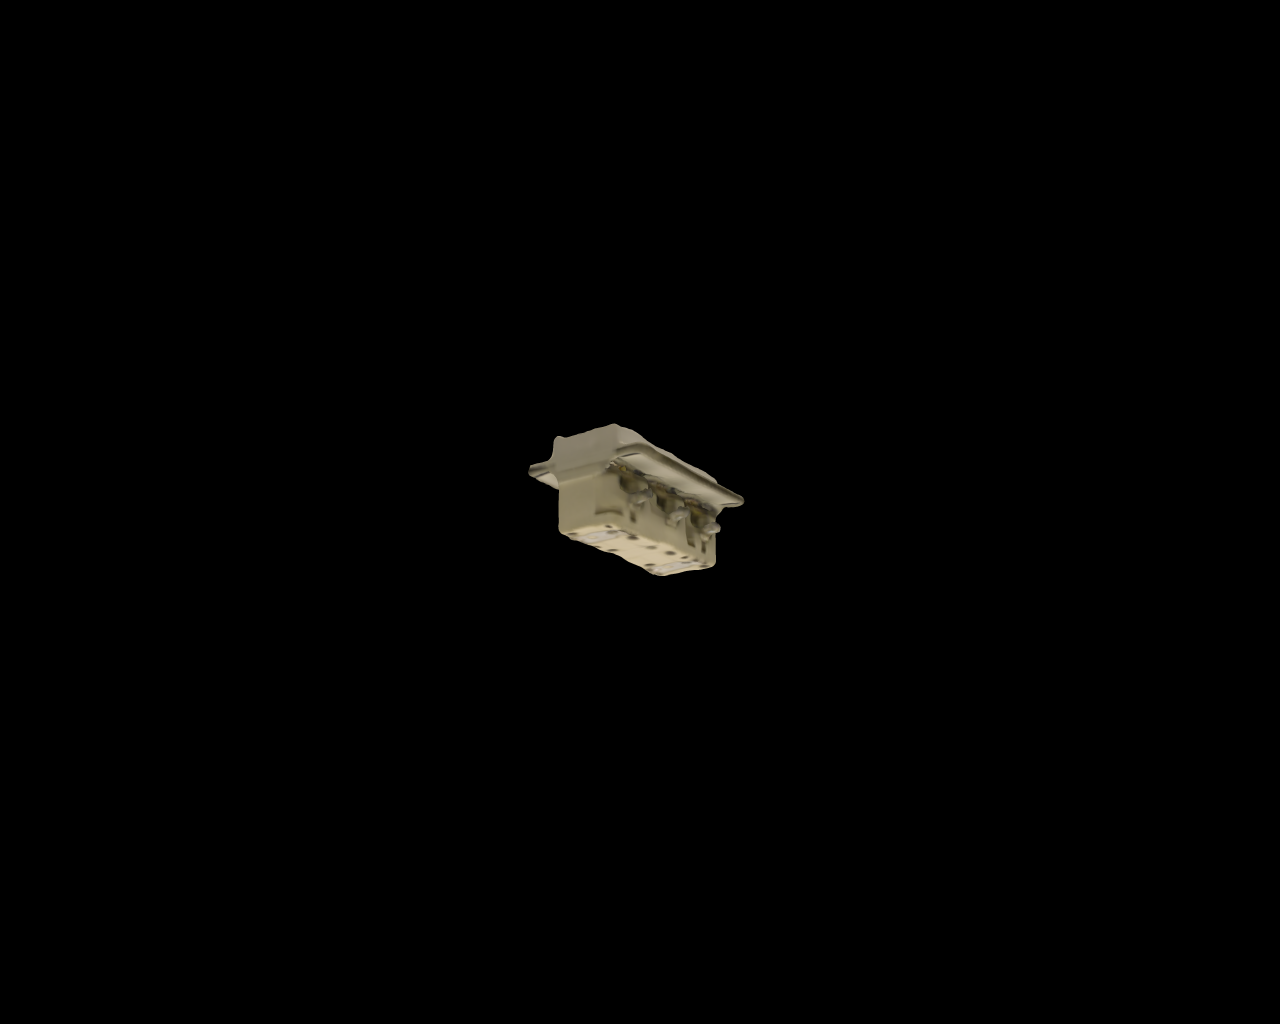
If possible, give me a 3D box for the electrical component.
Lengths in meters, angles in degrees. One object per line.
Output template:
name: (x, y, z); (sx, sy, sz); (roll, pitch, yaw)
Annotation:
electrical component: (0.001, -0.003, 0.650); (0.078, 0.063, 0.121); (-11, -21, 30)
